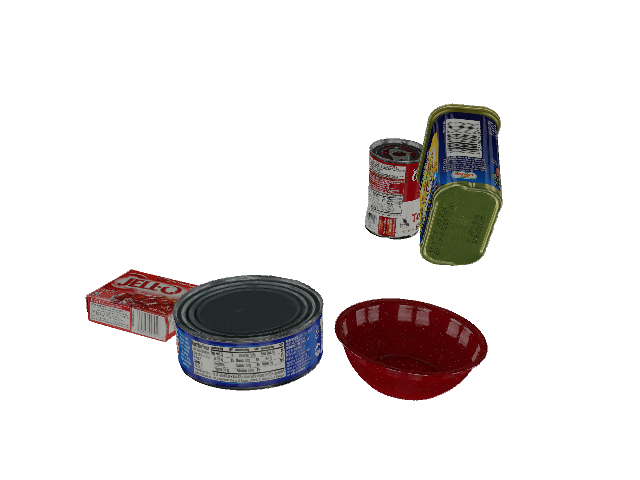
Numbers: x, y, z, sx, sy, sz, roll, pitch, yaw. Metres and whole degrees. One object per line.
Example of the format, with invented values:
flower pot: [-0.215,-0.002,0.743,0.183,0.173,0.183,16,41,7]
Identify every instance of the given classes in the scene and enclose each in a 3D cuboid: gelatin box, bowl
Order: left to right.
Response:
gelatin box: [-0.162,0.059,0.996,0.089,0.030,0.073,13,23,23]
bowl: [0.092,0.122,1.130,0.162,0.055,0.162,5,24,-3]

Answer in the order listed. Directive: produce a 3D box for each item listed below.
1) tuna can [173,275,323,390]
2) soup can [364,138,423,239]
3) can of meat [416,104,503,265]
tuna can: [-0.040,0.052,0.613,0.086,0.034,0.086,-2,21,1]
soup can: [0.088,-0.060,1.258,0.068,0.102,0.068,3,27,-2]
can of meat: [0.108,-0.041,0.836,0.057,0.084,0.102,5,-38,-1]
